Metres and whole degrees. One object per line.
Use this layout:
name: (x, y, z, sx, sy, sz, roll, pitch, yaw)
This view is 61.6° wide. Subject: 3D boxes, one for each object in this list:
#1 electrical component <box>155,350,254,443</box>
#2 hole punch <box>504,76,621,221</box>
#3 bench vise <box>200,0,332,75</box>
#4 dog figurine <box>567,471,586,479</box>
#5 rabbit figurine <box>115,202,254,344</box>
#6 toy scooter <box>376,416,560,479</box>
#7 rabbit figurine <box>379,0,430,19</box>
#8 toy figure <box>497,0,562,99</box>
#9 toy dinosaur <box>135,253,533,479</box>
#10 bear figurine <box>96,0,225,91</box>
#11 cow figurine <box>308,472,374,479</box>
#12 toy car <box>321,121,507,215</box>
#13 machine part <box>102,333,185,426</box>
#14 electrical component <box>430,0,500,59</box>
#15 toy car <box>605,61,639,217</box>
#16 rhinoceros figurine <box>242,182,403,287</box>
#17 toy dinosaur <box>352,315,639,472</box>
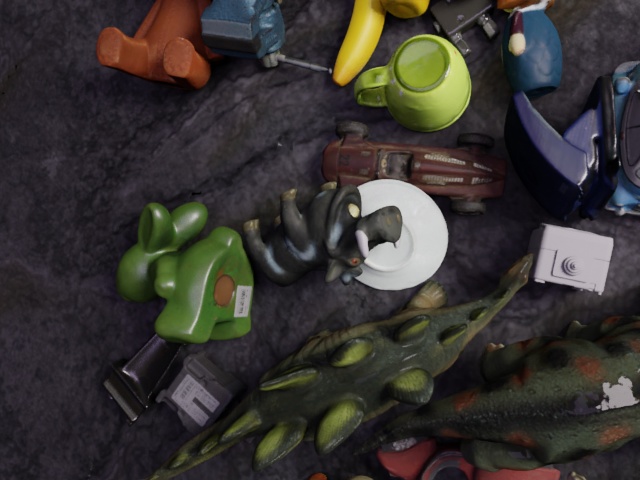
electrical component: (-0.126, 0.197, 0.639, 0.119, 0.047, 0.075, 42, 99, 12)
hole punch: (0.230, -0.082, 0.520, 0.092, 0.142, 0.115, -3, 75, 12)
bench vise: (-0.051, -0.316, 0.584, 0.129, 0.223, 0.240, 8, 58, 29)
dog figurine: (0.346, 0.289, 0.506, 0.191, 0.121, 0.172, -7, 121, -3)
rabbit figurine: (-0.174, 0.035, 0.621, 0.170, 0.121, 0.159, 6, 97, 28)
toy scooter: (0.146, 0.260, 0.548, 0.184, 0.075, 0.135, 3, 73, 15)
rabbit figurine: (0.098, -0.332, 0.523, 0.122, 0.173, 0.162, -1, 80, 35)
toy figure: (0.214, -0.227, 0.557, 0.058, 0.064, 0.154, -8, 88, 22)
toy dinosaur: (0.005, 0.143, 0.532, 0.471, 0.198, 0.105, -33, 79, 9)
bear figurine: (-0.162, -0.277, 0.619, 0.120, 0.132, 0.195, 15, 98, 9)
cow figurine: (-0.016, 0.310, 0.569, 0.195, 0.127, 0.085, -34, 85, 13)
toy car: (0.099, -0.078, 0.589, 0.202, 0.053, 0.089, 8, 88, 15)
machine part: (-0.211, 0.155, 0.662, 0.139, 0.039, 0.084, -48, 64, 9)
electrical component: (0.154, -0.251, 0.593, 0.063, 0.021, 0.094, -31, 83, 12)
toy car: (0.324, -0.102, 0.509, 0.109, 0.103, 0.161, 10, 89, 15)
rhinoceros figurine: (-0.001, -0.002, 0.566, 0.190, 0.073, 0.112, -22, 83, 40)
toy dinosaur: (0.234, 0.118, 0.452, 0.405, 0.192, 0.131, -21, 72, -15)
